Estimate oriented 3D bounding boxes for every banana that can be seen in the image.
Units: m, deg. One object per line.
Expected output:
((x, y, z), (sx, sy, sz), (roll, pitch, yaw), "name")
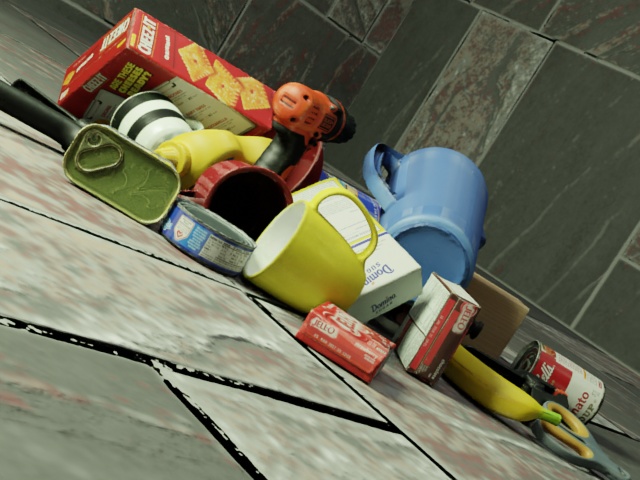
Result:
((0.160, 0.140, 1.110), (0.069, 0.037, 0.198), (30, 5, -42), "banana")

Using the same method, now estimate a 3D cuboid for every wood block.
((0.164, 0.070, 1.433), (0.206, 0.091, 0.090), (31, 6, -3), "wood block")

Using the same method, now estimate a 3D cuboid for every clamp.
((0.226, 0.166, 1.214), (0.120, 0.039, 0.171), (47, 14, 30), "clamp")
((-0.242, -0.105, 1.069), (0.210, 0.036, 0.164), (33, 5, -13), "clamp")

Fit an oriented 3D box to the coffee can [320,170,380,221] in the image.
((0.003, -0.037, 1.432), (0.140, 0.103, 0.103), (27, 8, -38), "coffee can")

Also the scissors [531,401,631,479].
((0.301, 0.230, 1.106), (0.201, 0.016, 0.096), (31, 24, -12), "scissors")

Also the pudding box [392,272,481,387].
((0.114, 0.086, 1.062), (0.039, 0.090, 0.113), (30, 6, -9), "pudding box")

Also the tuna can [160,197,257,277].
((-0.102, -0.003, 0.966), (0.086, 0.034, 0.086), (31, 6, -4), "tuna can")

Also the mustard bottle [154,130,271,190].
((-0.125, -0.084, 1.195), (0.191, 0.096, 0.058), (4, 57, -62), "mustard bottle")

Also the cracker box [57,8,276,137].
((-0.187, -0.174, 1.315), (0.213, 0.164, 0.072), (28, 52, -33), "cracker box")

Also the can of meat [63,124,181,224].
((-0.178, -0.064, 0.972), (0.102, 0.057, 0.084), (31, 4, -11), "can of meat")

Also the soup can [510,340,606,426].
((0.290, 0.178, 1.312), (0.102, 0.068, 0.068), (32, 6, -7), "soup can")

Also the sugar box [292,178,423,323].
((0.020, 0.010, 1.095), (0.176, 0.093, 0.048), (51, -22, 41), "sugar box")

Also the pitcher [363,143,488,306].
((0.119, -0.022, 1.237), (0.149, 0.145, 0.242), (2, 20, 9), "pitcher")

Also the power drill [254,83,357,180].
((-0.037, -0.082, 1.203), (0.057, 0.188, 0.184), (33, 8, 21), "power drill")

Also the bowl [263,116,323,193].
((-0.053, -0.083, 1.345), (0.055, 0.162, 0.162), (49, -6, -40), "bowl")

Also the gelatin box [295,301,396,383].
((0.024, 0.085, 0.906), (0.073, 0.030, 0.089), (32, 6, 8), "gelatin box")

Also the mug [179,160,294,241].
((-0.093, -0.036, 1.070), (0.117, 0.093, 0.082), (2, 12, -20), "mug")
